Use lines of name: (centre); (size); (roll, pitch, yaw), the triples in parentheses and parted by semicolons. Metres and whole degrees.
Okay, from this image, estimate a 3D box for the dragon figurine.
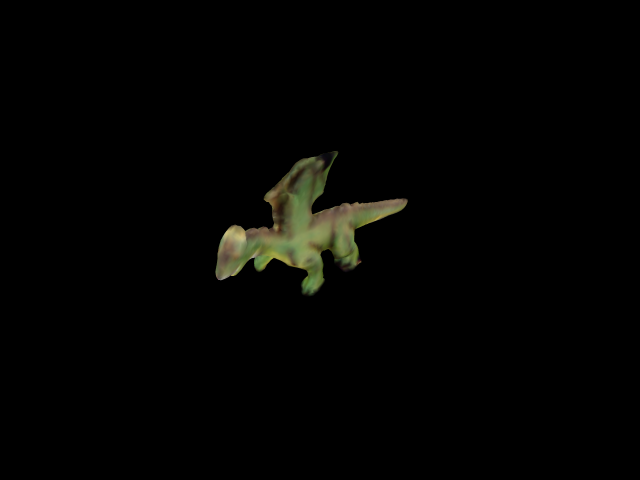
dragon figurine: (0.003, -0.043, 0.850); (0.415, 0.237, 0.124); (-34, 60, -23)
